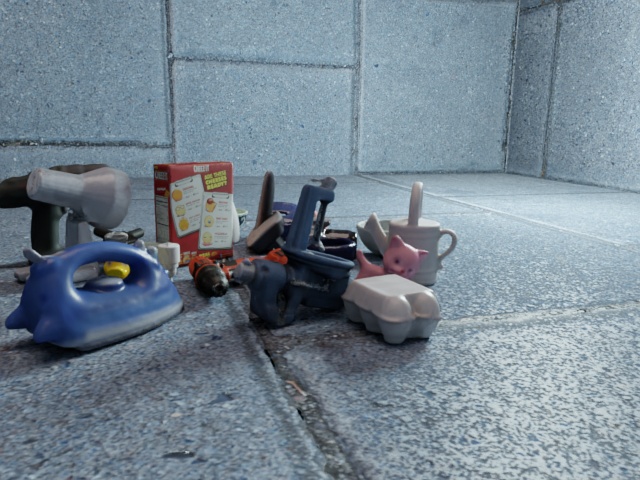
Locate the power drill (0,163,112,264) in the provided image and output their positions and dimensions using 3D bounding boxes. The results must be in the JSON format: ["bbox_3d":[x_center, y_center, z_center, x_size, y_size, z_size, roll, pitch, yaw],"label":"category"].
[{"bbox_3d":[-0.551,-0.056,1.206,0.230,0.208,0.075,-4,13,-21],"label":"power drill"}]

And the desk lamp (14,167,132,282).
[{"bbox_3d":[-0.468,-0.033,1.093,0.117,0.213,0.204,11,16,41],"label":"desk lamp"}]

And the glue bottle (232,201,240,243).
[{"bbox_3d":[-0.240,-0.079,1.430,0.078,0.173,0.037,6,13,24],"label":"glue bottle"}]

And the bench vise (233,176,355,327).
[{"bbox_3d":[-0.025,0.016,0.880,0.121,0.220,0.208,10,15,35],"label":"bench vise"}]

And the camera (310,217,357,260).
[{"bbox_3d":[0.011,0.004,1.229,0.136,0.101,0.143,2,12,4],"label":"camera"}]

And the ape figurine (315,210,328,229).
[{"bbox_3d":[-0.019,-0.032,1.421,0.077,0.092,0.076,5,13,21],"label":"ape figurine"}]

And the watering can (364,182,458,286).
[{"bbox_3d":[0.175,-0.016,1.112,0.173,0.194,0.101,0,12,-6],"label":"watering can"}]

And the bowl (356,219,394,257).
[{"bbox_3d":[0.166,0.000,1.326,0.167,0.075,0.167,1,12,0],"label":"bowl"}]

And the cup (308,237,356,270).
[{"bbox_3d":[0.007,0.046,1.043,0.117,0.095,0.092,7,13,28],"label":"cup"}]

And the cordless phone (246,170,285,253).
[{"bbox_3d":[-0.129,-0.069,1.363,0.094,0.185,0.147,-2,12,-11],"label":"cordless phone"}]

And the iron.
[{"bbox_3d":[-0.304,0.063,0.824,0.118,0.141,0.259,10,15,36],"label":"iron"}]

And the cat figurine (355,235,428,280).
[{"bbox_3d":[0.120,0.046,0.996,0.127,0.118,0.067,6,13,21],"label":"cat figurine"}]

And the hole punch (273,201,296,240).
[{"bbox_3d":[-0.106,-0.051,1.506,0.108,0.091,0.101,0,12,-3],"label":"hole punch"}]

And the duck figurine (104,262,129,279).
[{"bbox_3d":[-0.339,0.059,0.973,0.077,0.086,0.104,-1,12,-9],"label":"duck figurine"}]

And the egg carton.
[{"bbox_3d":[0.106,0.100,0.857,0.107,0.069,0.149,-6,13,-29],"label":"egg carton"}]
